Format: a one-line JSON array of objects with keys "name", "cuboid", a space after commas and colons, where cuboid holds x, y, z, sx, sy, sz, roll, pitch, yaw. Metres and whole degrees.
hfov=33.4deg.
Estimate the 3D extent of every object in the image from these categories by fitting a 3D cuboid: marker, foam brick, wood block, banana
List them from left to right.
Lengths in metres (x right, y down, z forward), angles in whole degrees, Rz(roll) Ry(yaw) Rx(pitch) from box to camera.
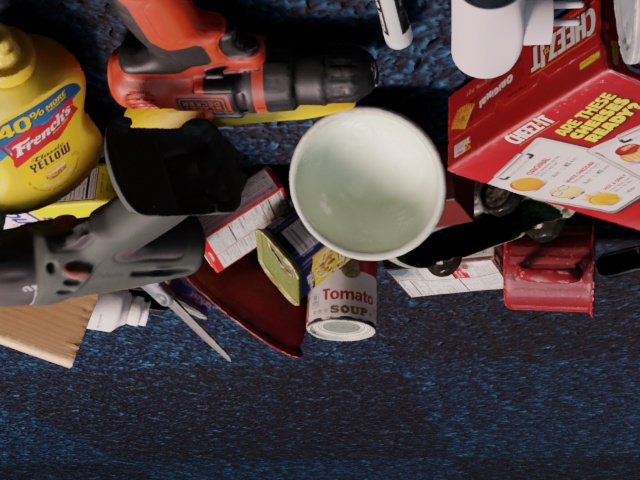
[{"name": "wood block", "cuboid": [-0.310, 0.041, 0.980, 0.206, 0.091, 0.090, 22, 168, -10]}, {"name": "banana", "cuboid": [-0.074, -0.098, 0.788, 0.198, 0.037, 0.069, -8, 175, 25]}, {"name": "marker", "cuboid": [0.040, -0.157, 0.653, 0.020, 0.020, 0.121, -3, 157, 11]}, {"name": "foam brick", "cuboid": [0.084, -0.042, 0.885, 0.078, 0.053, 0.051, -9, 155, 23]}]

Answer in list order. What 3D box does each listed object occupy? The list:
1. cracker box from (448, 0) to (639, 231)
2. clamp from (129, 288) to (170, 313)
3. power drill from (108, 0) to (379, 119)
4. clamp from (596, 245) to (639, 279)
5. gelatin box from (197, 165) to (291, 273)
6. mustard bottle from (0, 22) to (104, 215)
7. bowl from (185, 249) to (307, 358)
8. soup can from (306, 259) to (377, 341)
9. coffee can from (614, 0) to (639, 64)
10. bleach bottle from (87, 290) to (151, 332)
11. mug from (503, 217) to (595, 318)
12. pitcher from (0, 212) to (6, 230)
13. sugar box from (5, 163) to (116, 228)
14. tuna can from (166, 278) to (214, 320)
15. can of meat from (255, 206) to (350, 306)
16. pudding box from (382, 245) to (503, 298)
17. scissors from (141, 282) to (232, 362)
[{"name": "cracker box", "cuboid": [0.223, -0.082, 0.757, 0.213, 0.072, 0.164, 15, 153, -27]}, {"name": "clamp", "cuboid": [-0.256, 0.050, 1.153, 0.171, 0.039, 0.120, -5, 146, 8]}, {"name": "power drill", "cuboid": [-0.060, -0.135, 0.661, 0.184, 0.057, 0.187, -1, 157, 7]}, {"name": "clamp", "cuboid": [0.374, -0.010, 0.964, 0.210, 0.036, 0.165, 0, 153, -4]}, {"name": "gelatin box", "cuboid": [-0.068, -0.018, 0.932, 0.089, 0.030, 0.073, -34, 157, -6]}, {"name": "mustard bottle", "cuboid": [-0.208, -0.091, 0.747, 0.096, 0.058, 0.192, -35, 163, -17]}, {"name": "bowl", "cuboid": [-0.065, 0.044, 1.037, 0.162, 0.055, 0.162, 38, -176, -3]}, {"name": "soup can", "cuboid": [0.022, 0.039, 1.020, 0.068, 0.102, 0.068, 2, 158, 1]}, {"name": "coffee can", "cuboid": [0.228, -0.148, 0.552, 0.140, 0.103, 0.102, -3, 157, 11]}, {"name": "bleach bottle", "cuboid": [-0.299, 0.051, 1.082, 0.250, 0.068, 0.103, 13, 152, -11]}, {"name": "mug", "cuboid": [0.211, 0.027, 0.984, 0.081, 0.093, 0.117, 1, -172, 13]}, {"name": "pitcher", "cuboid": [-0.380, -0.034, 0.831, 0.243, 0.149, 0.145, -3, 139, 1]}, {"name": "sugar box", "cuboid": [-0.199, -0.030, 0.941, 0.176, 0.048, 0.093, -6, 157, 15]}, {"name": "tuna can", "cuboid": [-0.147, 0.048, 1.100, 0.086, 0.033, 0.086, 26, 168, 6]}, {"name": "can of meat", "cuboid": [-0.006, 0.001, 0.942, 0.084, 0.057, 0.102, -38, 163, -14]}, {"name": "pudding box", "cuboid": [0.128, 0.023, 1.060, 0.114, 0.039, 0.090, -5, 158, 21]}, {"name": "scissors", "cuboid": [-0.149, 0.039, 1.029, 0.201, 0.016, 0.096, 35, 135, -5]}]
